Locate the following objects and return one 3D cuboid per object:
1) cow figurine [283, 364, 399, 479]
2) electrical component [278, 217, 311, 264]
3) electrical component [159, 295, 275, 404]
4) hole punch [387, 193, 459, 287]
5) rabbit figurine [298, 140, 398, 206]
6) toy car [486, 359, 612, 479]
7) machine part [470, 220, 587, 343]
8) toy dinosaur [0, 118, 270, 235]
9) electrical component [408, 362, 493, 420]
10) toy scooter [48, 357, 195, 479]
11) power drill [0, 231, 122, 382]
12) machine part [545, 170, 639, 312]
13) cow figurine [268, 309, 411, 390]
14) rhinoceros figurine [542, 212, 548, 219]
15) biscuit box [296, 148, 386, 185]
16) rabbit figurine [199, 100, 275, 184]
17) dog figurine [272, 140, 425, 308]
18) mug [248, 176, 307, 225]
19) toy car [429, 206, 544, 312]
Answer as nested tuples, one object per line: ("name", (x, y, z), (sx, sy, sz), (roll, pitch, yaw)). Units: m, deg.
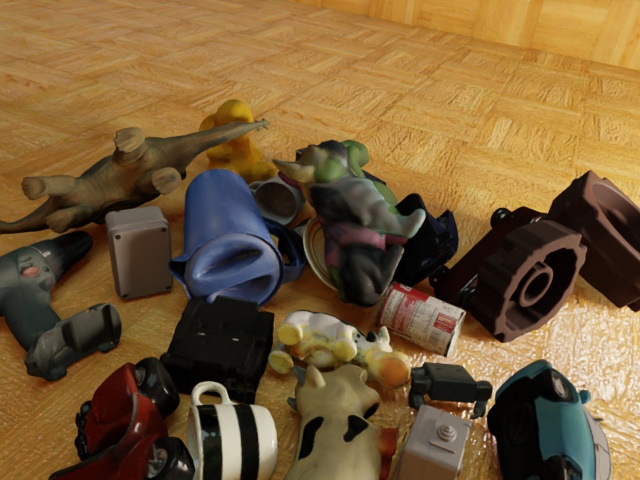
("cow figurine", (0.011, 0.205, 0.536), (0.127, 0.085, 0.195), (16, 38, 9))
("electrical component", (-0.002, -0.003, 0.873), (0.119, 0.047, 0.075), (-20, 42, -35))
("electrical component", (-0.118, 0.124, 0.654), (0.115, 0.058, 0.134), (10, 34, 1))
("hole punch", (0.153, 0.008, 0.821), (0.092, 0.142, 0.116), (20, 43, -39))
("rabbit figurine", (0.054, -0.093, 0.881), (0.170, 0.121, 0.159), (37, 14, 29))
("toy car", (0.244, 0.212, 0.549), (0.103, 0.109, 0.162), (21, 41, -10))
("machine part", (0.282, 0.055, 0.733), (0.179, 0.179, 0.056), (-15, 38, -29))
("toy dinosaur", (-0.277, -0.105, 0.827), (0.471, 0.105, 0.199), (-23, 8, -14))
("electrical component", (0.149, 0.178, 0.635), (0.102, 0.045, 0.078), (5, 5, -8))
("toy scooter", (-0.199, 0.196, 0.514), (0.135, 0.075, 0.184), (-30, 31, -9))
("power drill", (-0.343, 0.071, 0.676), (0.207, 0.085, 0.232), (31, 40, 25))
("machine part", (0.461, -0.001, 0.852), (0.201, 0.087, 0.201), (44, 38, 5))
("cow figurine", (0.029, 0.133, 0.660), (0.167, 0.068, 0.098), (14, 17, 8))
("rhinoceros figurine", (0.336, 0.004, 0.901), (0.112, 0.073, 0.190), (25, 38, 23))
("biscuit box", (0.035, -0.117, 1.042), (0.063, 0.059, 0.203), (-20, 41, -37))
("rabbit figurine", (-0.159, -0.187, 1.013), (0.122, 0.173, 0.163), (-13, 42, -21))
("dog figurine", (0.020, -0.031, 0.746), (0.219, 0.191, 0.108), (29, -4, 7))
("mug", (-0.071, -0.079, 0.959), (0.110, 0.080, 0.107), (14, 23, 17))
("toy car", (0.254, 0.027, 0.802), (0.202, 0.053, 0.089), (-42, 33, -10))
